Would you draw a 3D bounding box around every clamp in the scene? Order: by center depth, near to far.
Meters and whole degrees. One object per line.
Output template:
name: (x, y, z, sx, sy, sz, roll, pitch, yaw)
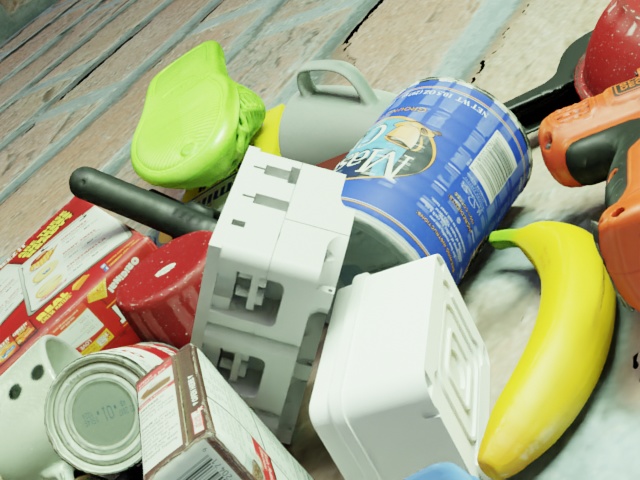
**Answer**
clamp: (0.196, -0.102, 0.720, 0.209, 0.036, 0.165, -39, 32, -22)
clamp: (-0.101, -0.013, 0.791, 0.172, 0.120, 0.039, 21, 96, 30)

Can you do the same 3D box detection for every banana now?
banana: (0.117, 0.042, 0.539, 0.070, 0.037, 0.197, -35, 19, 28)

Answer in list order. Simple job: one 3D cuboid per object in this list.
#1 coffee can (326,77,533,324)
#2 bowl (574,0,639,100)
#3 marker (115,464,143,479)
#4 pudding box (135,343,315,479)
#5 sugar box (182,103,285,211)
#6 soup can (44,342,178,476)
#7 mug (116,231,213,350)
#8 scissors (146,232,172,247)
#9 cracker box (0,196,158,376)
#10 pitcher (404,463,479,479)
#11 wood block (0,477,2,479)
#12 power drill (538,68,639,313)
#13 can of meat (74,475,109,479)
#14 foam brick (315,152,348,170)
coffee can: (0.054, -0.019, 0.648, 0.103, 0.102, 0.140, -7, 34, 44)
bowl: (0.236, -0.132, 0.660, 0.162, 0.055, 0.162, -13, 35, 9)
marker: (-0.146, 0.173, 0.619, 0.121, 0.020, 0.020, -40, 25, -19)
pudding box: (-0.035, 0.112, 0.486, 0.039, 0.113, 0.090, -36, 23, 2)
sugar box: (-0.070, -0.052, 0.937, 0.093, 0.048, 0.176, -24, 23, 17)
soup can: (-0.111, 0.095, 0.617, 0.068, 0.068, 0.102, -30, -5, 4)
mug: (-0.088, 0.047, 0.716, 0.093, 0.081, 0.117, -44, 26, -25)
scissors: (-0.147, 0.030, 0.908, 0.096, 0.016, 0.201, -25, 24, 20)
cracker box: (-0.206, 0.055, 0.848, 0.164, 0.072, 0.214, -44, 25, -12)
pitcher: (-0.031, 0.178, 0.354, 0.242, 0.145, 0.149, -30, 35, -5)
wood block: (-0.239, 0.141, 0.583, 0.206, 0.090, 0.091, 22, 88, 63)
power drill: (0.201, -0.046, 0.527, 0.185, 0.057, 0.187, -22, 20, 20)
can of meat: (-0.119, 0.171, 0.545, 0.102, 0.057, 0.084, -44, 23, -28)
foam brick: (0.023, -0.030, 0.773, 0.078, 0.051, 0.053, -20, 27, 25)
